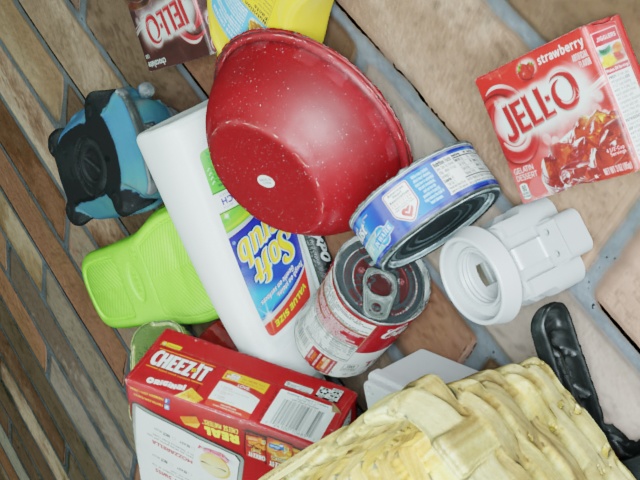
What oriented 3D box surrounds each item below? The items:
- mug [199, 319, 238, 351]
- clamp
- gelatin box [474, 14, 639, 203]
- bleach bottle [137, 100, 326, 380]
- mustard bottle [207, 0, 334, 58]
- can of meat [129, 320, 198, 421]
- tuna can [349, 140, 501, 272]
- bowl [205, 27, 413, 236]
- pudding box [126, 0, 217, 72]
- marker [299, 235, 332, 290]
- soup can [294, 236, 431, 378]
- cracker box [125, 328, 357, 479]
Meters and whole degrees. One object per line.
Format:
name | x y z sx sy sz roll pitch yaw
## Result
mug | -0.052 0.120 0.918 0.117 0.093 0.082 43 172 -35
clamp | 0.153 0.114 0.603 0.120 0.039 0.172 45 143 28
gelatin box | 0.124 -0.063 0.537 0.089 0.030 0.073 -17 95 61
bleach bottle | -0.046 0.014 0.827 0.068 0.102 0.251 -7 111 51
mustard bottle | -0.032 -0.162 0.698 0.096 0.058 0.192 52 148 13
can of meat | -0.131 0.129 0.961 0.084 0.057 0.102 54 -149 -64
tuna can | 0.061 -0.018 0.618 0.034 0.086 0.086 57 150 14
bowl | -0.021 -0.056 0.702 0.162 0.055 0.162 27 145 21
pudding box | -0.110 -0.185 0.833 0.114 0.039 0.090 2 112 58
marker | -0.005 0.001 0.810 0.020 0.020 0.121 -2 108 60
soup can | 0.026 0.048 0.741 0.068 0.068 0.102 58 150 16
cracker box | -0.056 0.185 0.832 0.164 0.072 0.214 16 132 19
